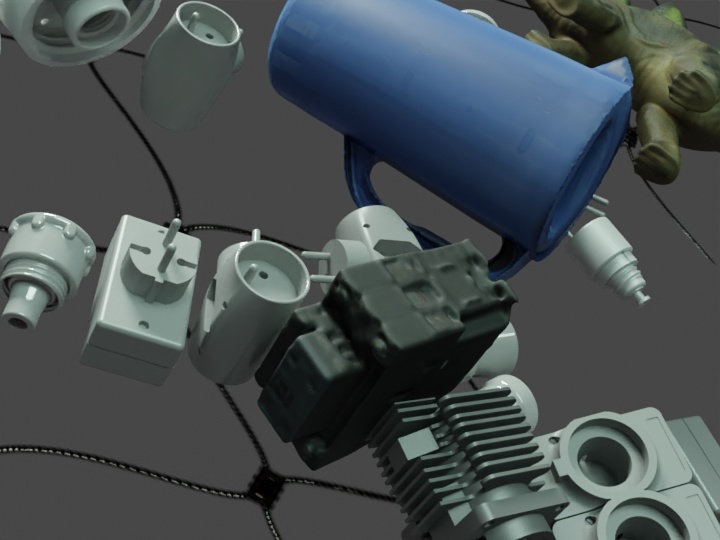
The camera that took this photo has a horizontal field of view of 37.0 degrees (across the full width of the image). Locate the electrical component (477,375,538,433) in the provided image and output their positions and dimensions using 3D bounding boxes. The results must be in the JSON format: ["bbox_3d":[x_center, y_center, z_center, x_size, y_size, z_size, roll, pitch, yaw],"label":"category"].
[{"bbox_3d":[0.079,0.090,0.654,0.046,0.040,0.040,-20,64,-37],"label":"electrical component"}]

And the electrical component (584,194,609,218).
[{"bbox_3d":[0.158,-0.063,0.839,0.076,0.047,0.083,25,40,4],"label":"electrical component"}]

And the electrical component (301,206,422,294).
[{"bbox_3d":[0.000,0.000,0.684,0.079,0.043,0.077,3,49,-31],"label":"electrical component"}]

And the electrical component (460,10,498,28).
[{"bbox_3d":[0.089,-0.184,0.912,0.078,0.058,0.057,30,44,-5],"label":"electrical component"}]

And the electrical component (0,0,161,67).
[{"bbox_3d":[-0.179,-0.176,0.689,0.108,0.108,0.060,-17,68,-43],"label":"electrical component"}]

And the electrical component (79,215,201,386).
[{"bbox_3d":[-0.112,0.004,0.580,0.047,0.075,0.083,19,43,-18],"label":"electrical component"}]

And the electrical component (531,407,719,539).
[{"bbox_3d":[0.151,0.159,0.594,0.089,0.061,0.150,-13,56,-12],"label":"electrical component"}]

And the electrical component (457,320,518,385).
[{"bbox_3d":[0.065,0.050,0.679,0.055,0.045,0.045,-2,52,-35],"label":"electrical component"}]

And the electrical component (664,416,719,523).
[{"bbox_3d":[0.194,0.135,0.680,0.077,0.047,0.065,-2,53,-35],"label":"electrical component"}]

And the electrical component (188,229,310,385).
[{"bbox_3d":[-0.063,0.011,0.605,0.043,0.077,0.079,17,43,-20],"label":"electrical component"}]

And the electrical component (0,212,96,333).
[{"bbox_3d":[-0.170,0.004,0.567,0.048,0.048,0.062,23,49,-14],"label":"electrical component"}]

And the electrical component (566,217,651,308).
[{"bbox_3d":[0.192,-0.004,0.819,0.040,0.040,0.078,-16,61,-42],"label":"electrical component"}]

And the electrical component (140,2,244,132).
[{"bbox_3d":[-0.105,-0.142,0.725,0.044,0.077,0.079,39,41,5],"label":"electrical component"}]
